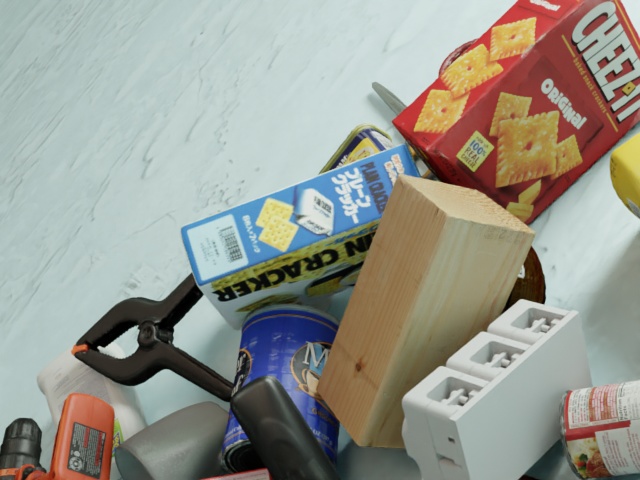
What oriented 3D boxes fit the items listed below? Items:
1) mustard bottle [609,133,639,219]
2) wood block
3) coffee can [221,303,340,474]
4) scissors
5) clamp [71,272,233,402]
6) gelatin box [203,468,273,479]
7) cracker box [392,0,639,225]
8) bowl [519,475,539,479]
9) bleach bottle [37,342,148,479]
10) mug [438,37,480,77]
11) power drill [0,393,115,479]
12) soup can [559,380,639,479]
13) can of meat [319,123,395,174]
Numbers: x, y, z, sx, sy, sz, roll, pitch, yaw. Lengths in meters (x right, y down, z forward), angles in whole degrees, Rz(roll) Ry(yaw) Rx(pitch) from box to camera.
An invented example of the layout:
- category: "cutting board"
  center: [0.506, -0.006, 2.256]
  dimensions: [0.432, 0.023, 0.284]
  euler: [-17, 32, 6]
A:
- category: "mustard bottle"
  center: [0.299, -0.001, 0.823]
  dimensions: [0.058, 0.096, 0.192]
  euler: [-36, 40, 8]
- category: "wood block"
  center: [0.083, 0.061, 0.883]
  dimensions: [0.091, 0.090, 0.206]
  euler: [47, 122, 54]
- category: "coffee can"
  center: [-0.030, 0.144, 0.974]
  dimensions: [0.103, 0.102, 0.140]
  euler: [-18, 46, 29]
- category: "scissors"
  center: [0.090, -0.116, 1.164]
  dimensions: [0.096, 0.016, 0.202]
  euler: [-51, 40, -7]
- category: "clamp"
  center: [-0.163, 0.107, 1.098]
  dimensions: [0.210, 0.036, 0.164]
  euler: [-20, 63, 21]
- category: "gelatin box"
  center: [-0.080, 0.238, 0.934]
  dimensions: [0.089, 0.073, 0.030]
  euler: [-10, 43, -5]
- category: "cracker box"
  center: [0.194, -0.119, 0.963]
  dimensions: [0.214, 0.164, 0.072]
  euler: [-43, 42, 2]
- category: "bowl"
  center: [0.118, 0.241, 0.802]
  dimensions: [0.162, 0.055, 0.162]
  euler: [-24, 44, 24]
- category: "bleach bottle"
  center: [-0.227, 0.214, 1.115]
  dimensions: [0.102, 0.068, 0.251]
  euler: [-38, 42, 7]
- category: "mug"
  center: [0.176, -0.151, 1.061]
  dimensions: [0.093, 0.081, 0.117]
  euler: [4, 52, 28]
- category: "power drill"
  center: [-0.272, 0.227, 1.055]
  dimensions: [0.188, 0.057, 0.184]
  euler: [-43, 37, 36]
- category: "soup can"
  center: [0.236, 0.136, 0.781]
  dimensions: [0.102, 0.068, 0.068]
  euler: [-15, 48, 30]
- category: "can of meat"
  center: [0.049, -0.057, 1.106]
  dimensions: [0.102, 0.057, 0.084]
  euler: [-51, 40, 15]
